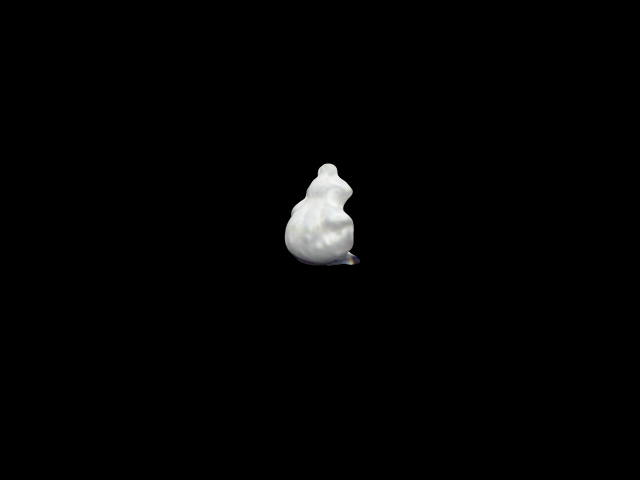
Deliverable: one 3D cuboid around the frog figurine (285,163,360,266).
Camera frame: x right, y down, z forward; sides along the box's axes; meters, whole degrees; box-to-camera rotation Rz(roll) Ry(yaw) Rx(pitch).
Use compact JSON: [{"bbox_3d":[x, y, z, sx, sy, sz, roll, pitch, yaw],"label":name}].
[{"bbox_3d":[0.003,-0.043,0.850,0.123,0.157,0.139,-9,21,-24],"label":"frog figurine"}]
